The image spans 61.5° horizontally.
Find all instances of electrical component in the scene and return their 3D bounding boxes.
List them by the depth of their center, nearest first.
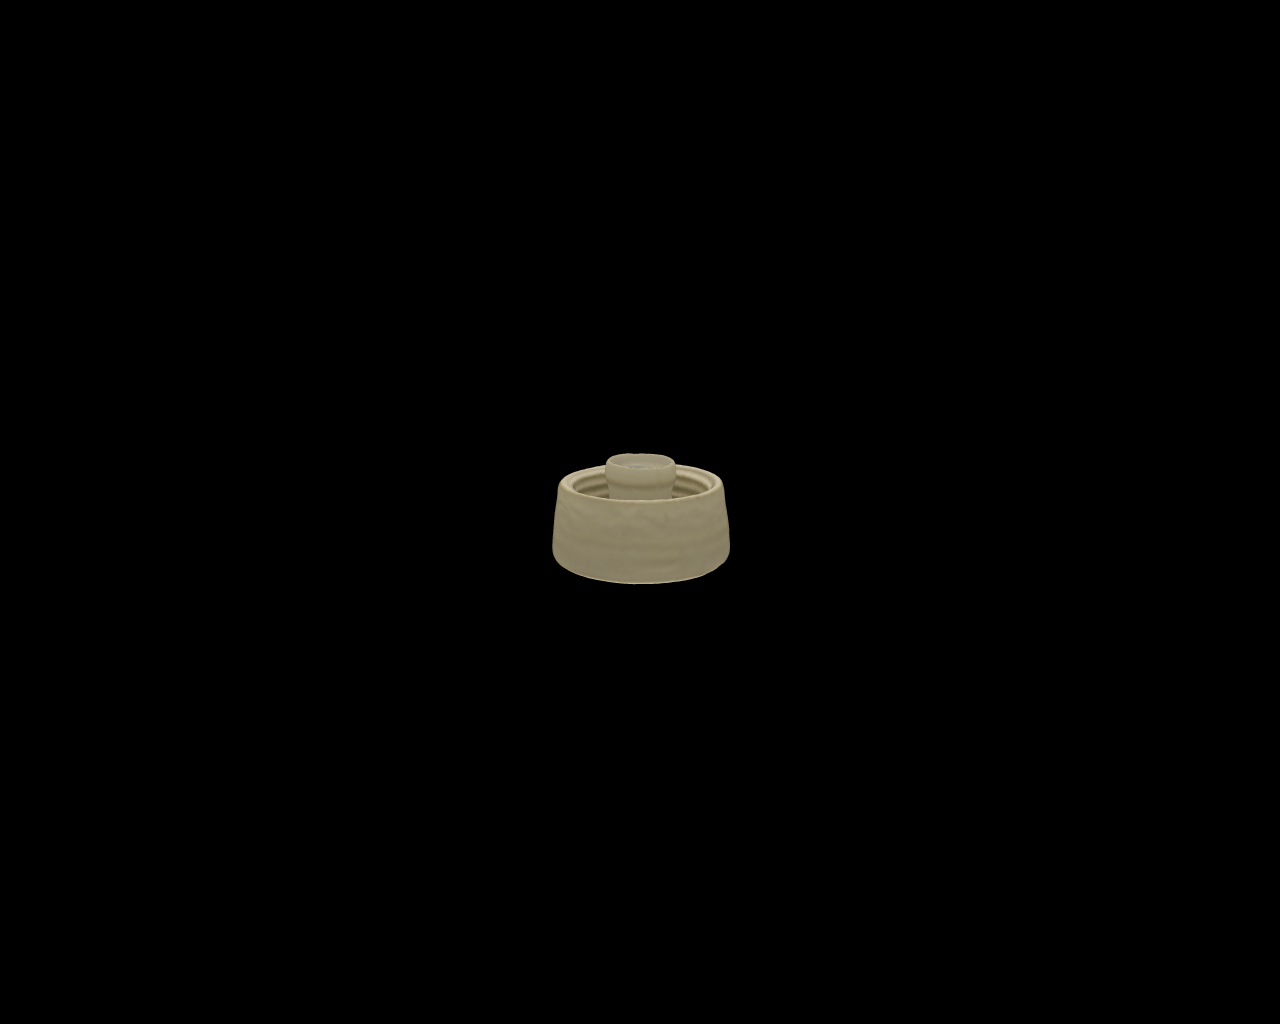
[{"bbox_3d":[0.001,-0.003,0.650,0.108,0.060,0.108,0,16,0],"label":"electrical component"}]
